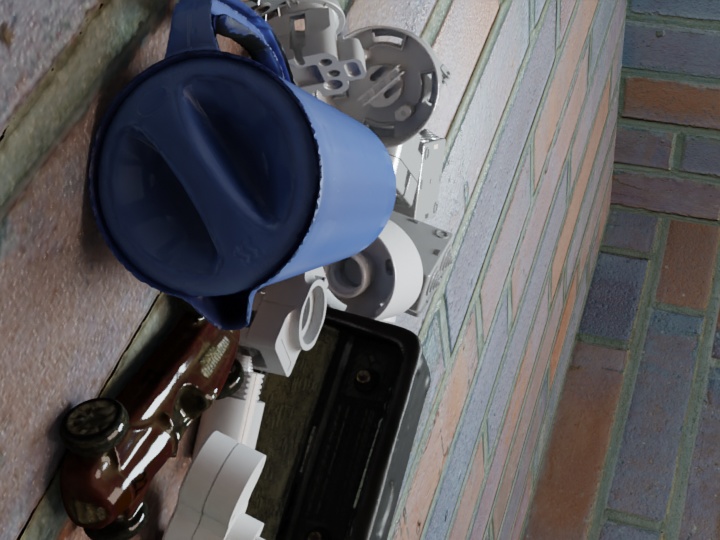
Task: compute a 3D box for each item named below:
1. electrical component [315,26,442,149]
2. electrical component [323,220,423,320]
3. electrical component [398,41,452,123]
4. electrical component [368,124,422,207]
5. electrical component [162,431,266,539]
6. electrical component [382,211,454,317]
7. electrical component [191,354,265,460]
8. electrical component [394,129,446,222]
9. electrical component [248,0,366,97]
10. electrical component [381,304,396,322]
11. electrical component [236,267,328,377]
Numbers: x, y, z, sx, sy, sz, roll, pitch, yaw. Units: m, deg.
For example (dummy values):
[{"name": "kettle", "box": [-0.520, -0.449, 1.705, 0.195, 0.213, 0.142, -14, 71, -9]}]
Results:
[{"name": "electrical component", "box": [0.018, -0.152, 0.889, 0.064, 0.099, 0.099, -50, 147, -68]}, {"name": "electrical component", "box": [0.000, 0.000, 0.919, 0.064, 0.099, 0.099, -22, 122, -62]}, {"name": "electrical component", "box": [0.046, -0.174, 0.990, 0.081, 0.064, 0.042, 50, 38, -12]}, {"name": "electrical component", "box": [0.022, -0.101, 0.996, 0.095, 0.054, 0.059, 39, 64, -71]}, {"name": "electrical component", "box": [-0.089, 0.178, 0.721, 0.138, 0.074, 0.052, -68, 173, 29]}, {"name": "electrical component", "box": [0.035, -0.011, 1.019, 0.099, 0.100, 0.048, -55, 163, -52]}, {"name": "electrical component", "box": [-0.092, 0.101, 0.779, 0.043, 0.043, 0.081, 26, 75, -72]}, {"name": "electrical component", "box": [0.051, -0.094, 1.099, 0.100, 0.048, 0.099, -28, 127, -68]}, {"name": "electrical component", "box": [-0.038, -0.158, 0.752, 0.058, 0.078, 0.057, 58, 25, -65]}, {"name": "electrical component", "box": [0.016, 0.039, 1.078, 0.043, 0.043, 0.081, 16, 85, -73]}, {"name": "electrical component", "box": [-0.061, 0.029, 0.812, 0.050, 0.056, 0.089, 75, 31, -54]}]
